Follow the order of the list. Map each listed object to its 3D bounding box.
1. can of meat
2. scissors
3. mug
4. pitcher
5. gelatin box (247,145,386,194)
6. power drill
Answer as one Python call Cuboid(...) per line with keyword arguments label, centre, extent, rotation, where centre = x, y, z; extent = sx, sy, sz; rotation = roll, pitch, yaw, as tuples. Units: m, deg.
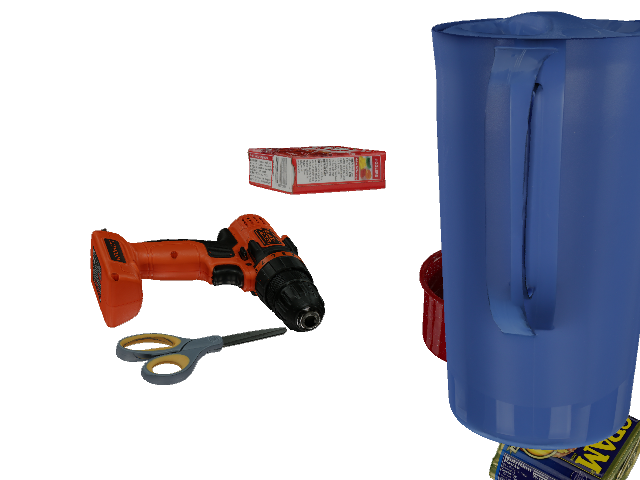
Cuboid(label="can of meat", centre=(0.186, 0.157, 0.799), extent=(0.084, 0.057, 0.101), rotation=(25, 41, 25))
Cuboid(label="scissors", centre=(-0.119, 0.123, 1.161), extent=(0.201, 0.016, 0.096), rotation=(0, 27, -20))
Cuboid(label="mug", centre=(0.136, 0.057, 1.025), extent=(0.093, 0.081, 0.117), rotation=(-9, 40, -9))
Cuboid(label="pitcher", centre=(0.125, -0.005, 0.609), extent=(0.149, 0.243, 0.145), rotation=(-8, 17, -22))
Cuboid(label="gelatin box", centre=(-0.004, -0.053, 0.774), extent=(0.073, 0.030, 0.089), rotation=(-4, 9, -23))
Cuboid(label="power drill", centre=(-0.104, 0.034, 0.955), extent=(0.187, 0.057, 0.185), rotation=(-3, 25, -22))
